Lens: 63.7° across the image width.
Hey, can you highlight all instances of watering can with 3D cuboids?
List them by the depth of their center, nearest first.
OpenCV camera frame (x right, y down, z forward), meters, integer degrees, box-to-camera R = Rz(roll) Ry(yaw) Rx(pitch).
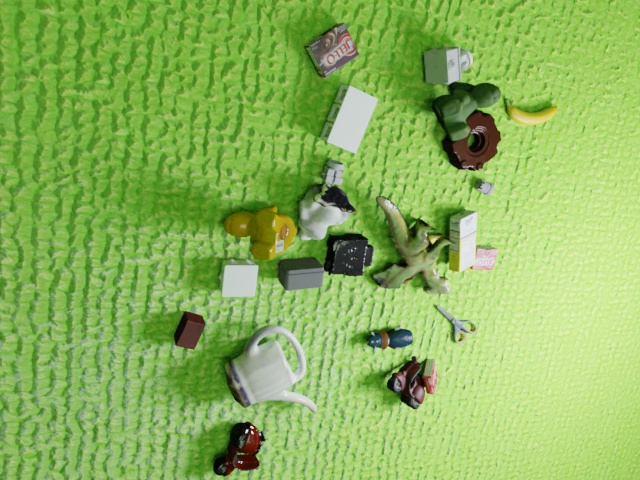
[{"bbox_3d":[-0.135,0.398,1.446,0.225,0.105,0.342,-23,114,-13],"label":"watering can"}]

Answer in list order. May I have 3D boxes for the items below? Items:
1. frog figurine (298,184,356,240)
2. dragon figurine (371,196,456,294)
[{"bbox_3d":[0.004,-0.069,1.374,0.137,0.125,0.156,3,143,-31],"label":"frog figurine"},{"bbox_3d":[0.249,0.048,1.500,0.407,0.124,0.241,29,103,-26],"label":"dragon figurine"}]
